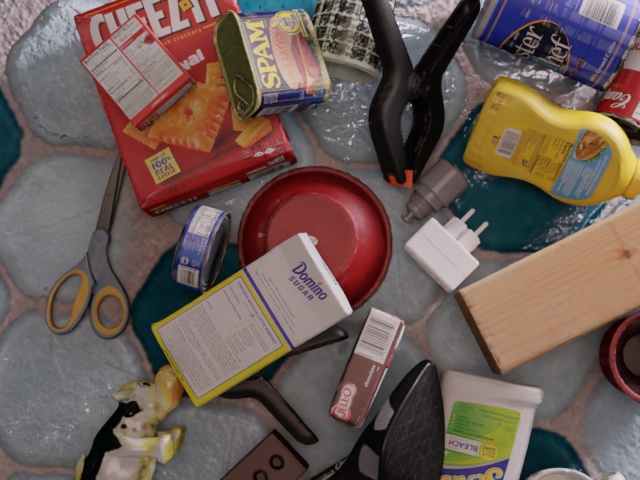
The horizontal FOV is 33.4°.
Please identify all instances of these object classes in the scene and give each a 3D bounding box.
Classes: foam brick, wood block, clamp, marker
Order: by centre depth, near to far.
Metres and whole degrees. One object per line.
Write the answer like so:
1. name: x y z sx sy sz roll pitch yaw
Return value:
1. wood block: 0.244 0.046 1.036 0.206 0.090 0.091 -26 83 1
2. foam brick: -0.056 0.232 1.055 0.078 0.051 0.053 -44 84 -1
3. marker: 0.033 0.223 1.067 0.121 0.020 0.020 -32 84 0
4. clamp: 0.099 -0.159 1.068 0.164 0.036 0.210 -8 105 -39
5. clamp: -0.057 0.119 1.073 0.171 0.039 0.120 24 75 7

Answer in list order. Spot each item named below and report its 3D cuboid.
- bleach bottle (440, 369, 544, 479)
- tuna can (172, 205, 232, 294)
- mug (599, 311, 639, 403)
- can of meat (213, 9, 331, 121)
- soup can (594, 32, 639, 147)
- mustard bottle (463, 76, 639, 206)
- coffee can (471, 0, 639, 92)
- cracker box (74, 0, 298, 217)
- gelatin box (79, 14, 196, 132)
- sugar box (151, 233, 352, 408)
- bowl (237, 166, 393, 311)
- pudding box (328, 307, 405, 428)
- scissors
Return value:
1. bleach bottle: 0.144 0.257 1.037 0.102 0.068 0.251 11 87 8
2. tuna can: -0.117 0.009 1.062 0.034 0.086 0.086 16 86 5
3. mug: 0.328 0.108 1.029 0.117 0.081 0.093 -22 84 1
4. can of meat: -0.046 -0.171 1.027 0.083 0.058 0.102 -11 80 -30
5. soup can: 0.324 -0.152 1.060 0.068 0.068 0.102 28 86 5
6. mustard bottle: 0.245 -0.085 1.052 0.191 0.058 0.096 22 126 4
7. coffee can: 0.234 -0.220 1.049 0.140 0.103 0.103 23 86 1
8. cracker box: -0.136 -0.152 1.084 0.164 0.072 0.214 -20 84 1
9. gelatin box: -0.177 -0.163 1.037 0.073 0.030 0.089 -41 82 2
10. sugar box: -0.065 0.077 1.027 0.176 0.048 0.093 -31 86 8
11. bowl: -0.007 0.001 1.072 0.162 0.055 0.162 0 85 4
12. pudding box: 0.044 0.124 1.040 0.039 0.090 0.113 24 86 4
13. scissors: -0.213 0.014 1.102 0.096 0.016 0.202 29 87 4
